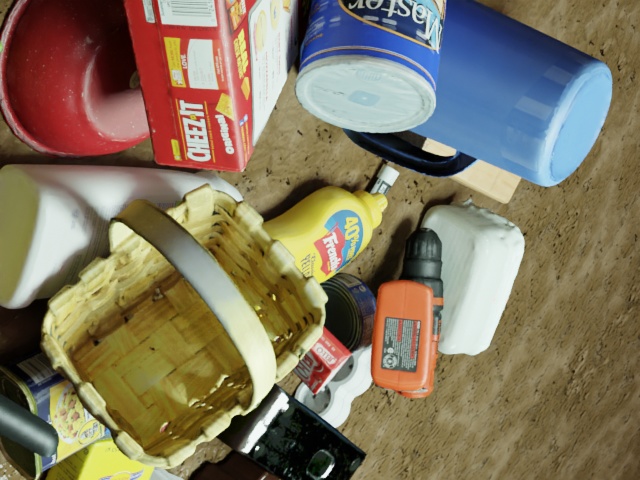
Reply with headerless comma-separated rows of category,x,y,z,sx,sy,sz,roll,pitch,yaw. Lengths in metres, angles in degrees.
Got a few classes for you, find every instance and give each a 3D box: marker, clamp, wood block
marker,0.042,-0.022,1.093,0.121,0.020,0.020,-59,146,1
clamp,-0.277,0.114,0.762,0.120,0.039,0.171,-24,123,3
wood block,0.133,-0.113,1.075,0.205,0.090,0.091,19,99,-55

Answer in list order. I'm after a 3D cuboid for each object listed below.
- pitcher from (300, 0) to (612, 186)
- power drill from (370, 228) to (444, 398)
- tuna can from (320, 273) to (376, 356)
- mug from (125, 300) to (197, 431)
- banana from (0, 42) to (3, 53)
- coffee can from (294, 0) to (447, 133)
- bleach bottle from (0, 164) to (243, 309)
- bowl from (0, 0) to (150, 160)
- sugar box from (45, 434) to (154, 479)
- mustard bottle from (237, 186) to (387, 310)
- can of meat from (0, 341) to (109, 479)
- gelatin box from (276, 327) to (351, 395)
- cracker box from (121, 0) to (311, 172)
pitcher,0.112,-0.132,0.898,0.145,0.243,0.149,-57,152,-5
power drill,0.095,0.077,1.090,0.187,0.057,0.184,7,86,-78
tuna can,0.018,0.077,1.080,0.033,0.086,0.086,-14,126,-47
mug,-0.141,0.111,0.911,0.093,0.082,0.117,-24,133,-39
banana,-0.252,-0.037,0.698,0.069,0.037,0.198,-3,118,-50
coffee can,0.042,-0.165,0.793,0.102,0.103,0.140,41,52,-55
bleach bottle,-0.143,-0.007,0.837,0.250,0.068,0.103,-2,119,-53
bowl,-0.144,-0.121,0.753,0.161,0.055,0.162,-31,137,-34
sugar box,-0.210,0.243,0.958,0.093,0.048,0.176,6,110,-53
mustard bottle,-0.006,0.001,1.016,0.191,0.058,0.096,-32,140,-34
can of meat,-0.212,0.130,0.860,0.083,0.058,0.102,-27,135,-39
gelatin box,-0.013,0.107,1.047,0.030,0.073,0.089,-41,171,-24
cracker box,-0.062,-0.175,0.720,0.213,0.072,0.164,-72,163,-46
